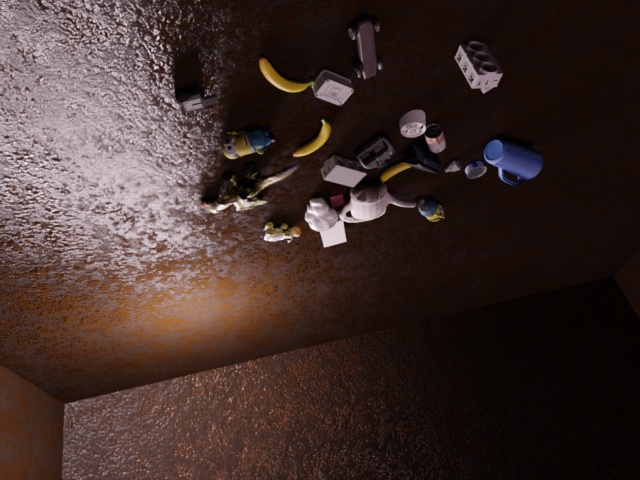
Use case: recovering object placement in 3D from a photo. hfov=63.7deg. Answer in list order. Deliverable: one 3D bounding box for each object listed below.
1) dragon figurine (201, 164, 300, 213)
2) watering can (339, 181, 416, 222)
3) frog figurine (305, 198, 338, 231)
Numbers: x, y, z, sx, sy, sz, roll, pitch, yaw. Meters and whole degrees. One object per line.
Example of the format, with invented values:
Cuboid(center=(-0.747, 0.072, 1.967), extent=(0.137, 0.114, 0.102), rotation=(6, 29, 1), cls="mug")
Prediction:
Cuboid(center=(-0.261, -0.183, 1.961), extent=(0.410, 0.123, 0.240), rotation=(-14, 166, 1), cls="dragon figurine")
Cuboid(center=(0.248, -0.165, 2.186), extent=(0.348, 0.106, 0.219), rotation=(-15, 149, -5), cls="watering can")
Cuboid(center=(0.007, -0.108, 2.155), extent=(0.137, 0.125, 0.157), rotation=(5, 159, 2), cls="frog figurine")
